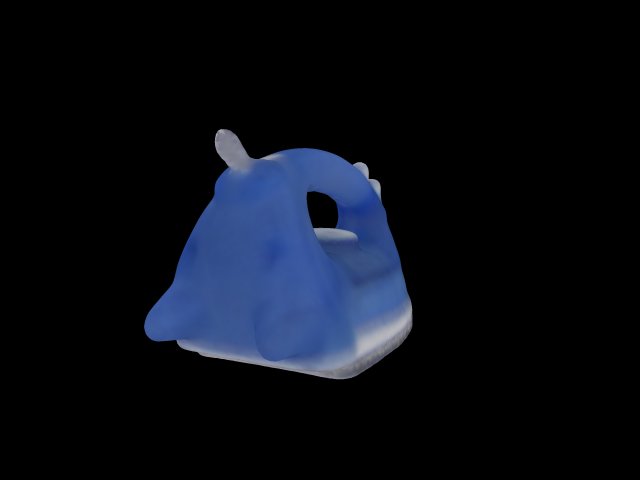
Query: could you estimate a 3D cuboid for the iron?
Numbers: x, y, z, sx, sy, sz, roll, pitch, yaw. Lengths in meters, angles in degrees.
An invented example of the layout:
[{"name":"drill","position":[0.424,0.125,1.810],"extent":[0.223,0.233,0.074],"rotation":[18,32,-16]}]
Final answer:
[{"name":"iron","position":[0.004,0.001,0.400],"extent":[0.118,0.141,0.259],"rotation":[4,8,28]}]
